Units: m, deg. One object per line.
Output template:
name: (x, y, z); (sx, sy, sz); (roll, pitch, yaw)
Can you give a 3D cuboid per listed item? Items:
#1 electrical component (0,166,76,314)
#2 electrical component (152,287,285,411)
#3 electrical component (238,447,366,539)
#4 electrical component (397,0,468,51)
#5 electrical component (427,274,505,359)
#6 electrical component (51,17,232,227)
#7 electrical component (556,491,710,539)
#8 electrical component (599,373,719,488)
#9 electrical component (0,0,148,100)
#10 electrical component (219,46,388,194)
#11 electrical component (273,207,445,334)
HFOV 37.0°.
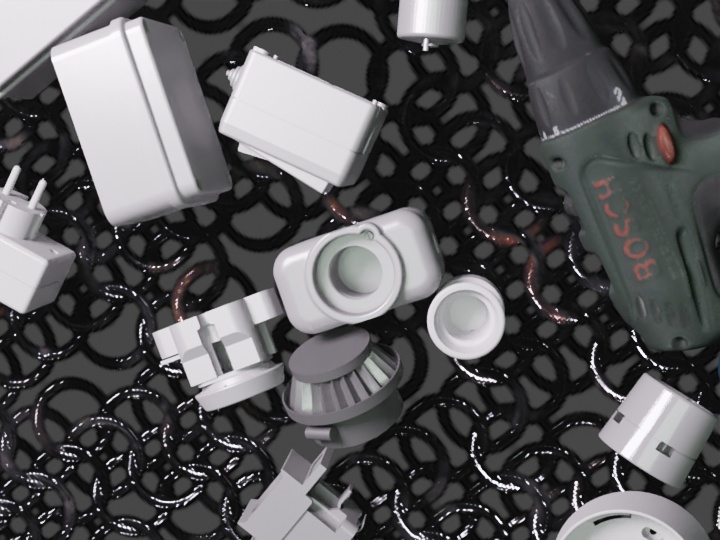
electrical component: (-0.222, -0.028, 0.677); (0.083, 0.047, 0.075); (29, 101, 3)
electrical component: (-0.081, 0.051, 0.662); (0.078, 0.058, 0.057); (-21, 90, 9)
electrical component: (-0.035, 0.154, 0.675); (0.064, 0.042, 0.081); (39, 100, 0)
electrical component: (0.044, -0.167, 0.631); (0.040, 0.040, 0.078); (5, 97, 7)
electrical component: (0.064, 0.027, 0.641); (0.045, 0.055, 0.045); (1, 96, 8)
electrical component: (-0.127, -0.088, 0.643); (0.057, 0.078, 0.113); (-18, 93, 12)
electrical component: (0.165, 0.186, 0.653); (0.099, 0.064, 0.099); (0, 89, 19)
electrical component: (0.177, 0.093, 0.635); (0.055, 0.055, 0.047); (32, 95, 3)
electrical component: (-0.206, -0.177, 0.654); (0.109, 0.056, 0.108); (-37, 90, 10)
electrical component: (-0.040, -0.089, 0.639); (0.096, 0.062, 0.061); (25, 99, 4)
electrical component: (0.000, 0.000, 0.645); (0.095, 0.059, 0.053); (-18, 93, 9)
